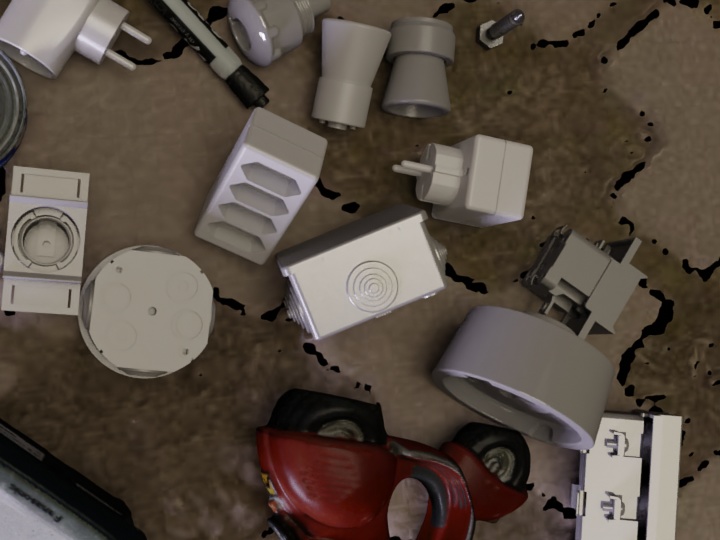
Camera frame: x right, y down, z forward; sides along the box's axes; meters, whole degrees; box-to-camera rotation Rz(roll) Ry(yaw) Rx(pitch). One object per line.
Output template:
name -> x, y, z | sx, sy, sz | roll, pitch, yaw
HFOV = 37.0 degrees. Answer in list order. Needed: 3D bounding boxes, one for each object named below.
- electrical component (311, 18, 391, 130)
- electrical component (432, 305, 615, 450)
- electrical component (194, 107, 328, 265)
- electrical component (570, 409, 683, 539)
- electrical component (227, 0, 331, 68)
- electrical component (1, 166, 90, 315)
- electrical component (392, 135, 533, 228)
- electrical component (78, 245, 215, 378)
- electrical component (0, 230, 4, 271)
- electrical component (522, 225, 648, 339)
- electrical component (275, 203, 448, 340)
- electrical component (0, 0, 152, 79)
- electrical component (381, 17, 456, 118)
electrical component -> -0.008, -0.121, 0.677 | 0.044, 0.044, 0.065 | 10, 98, -15
electrical component -> 0.106, 0.061, 0.672 | 0.108, 0.108, 0.060 | 30, 74, -12
electrical component -> -0.057, -0.061, 0.651 | 0.047, 0.083, 0.075 | 25, 43, -13
electrical component -> 0.172, 0.153, 0.705 | 0.063, 0.079, 0.121 | 4, 86, 7
electrical component -> -0.048, -0.158, 0.670 | 0.062, 0.048, 0.048 | -30, 96, -22
electrical component -> -0.179, -0.015, 0.615 | 0.042, 0.064, 0.081 | 5, 86, -15
electrical component -> 0.059, -0.059, 0.683 | 0.077, 0.066, 0.047 | 10, 85, -15
electrical component -> -0.125, 0.024, 0.635 | 0.080, 0.051, 0.080 | 1, 87, -16
electrical component -> -0.232, -0.017, 0.604 | 0.066, 0.055, 0.048 | 25, 81, -13
electrical component -> 0.147, 0.007, 0.717 | 0.064, 0.042, 0.081 | 35, 79, -10
electrical component -> 0.000, 0.000, 0.646 | 0.100, 0.100, 0.048 | -22, 98, -4
electrical component -> -0.163, -0.147, 0.635 | 0.079, 0.044, 0.077 | 30, 80, -13
electrical component -> 0.038, -0.129, 0.691 | 0.045, 0.045, 0.055 | 6, 86, -15
